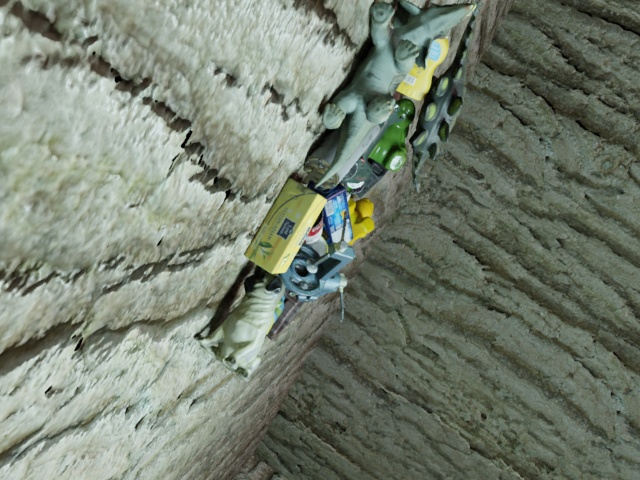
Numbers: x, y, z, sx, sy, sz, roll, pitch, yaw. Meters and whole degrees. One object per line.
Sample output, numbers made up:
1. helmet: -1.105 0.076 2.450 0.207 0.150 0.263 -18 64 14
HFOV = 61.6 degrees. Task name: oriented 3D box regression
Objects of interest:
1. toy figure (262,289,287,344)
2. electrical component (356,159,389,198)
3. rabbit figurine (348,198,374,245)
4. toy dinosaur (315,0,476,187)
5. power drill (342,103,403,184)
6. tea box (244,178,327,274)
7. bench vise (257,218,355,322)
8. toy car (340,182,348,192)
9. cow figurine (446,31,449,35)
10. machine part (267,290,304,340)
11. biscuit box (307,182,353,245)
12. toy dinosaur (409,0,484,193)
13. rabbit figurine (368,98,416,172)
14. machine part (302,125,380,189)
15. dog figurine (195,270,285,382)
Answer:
1. toy figure: -0.132 0.164 1.165 0.180 0.089 0.082 -46 159 -43
2. electrical component: 0.136 -0.181 1.487 0.115 0.058 0.134 -49 -174 -39
3. rabbit figurine: 0.102 -0.055 1.570 0.173 0.122 0.162 -48 170 -48
4. toy dinosaur: 0.104 -0.279 0.972 0.404 0.131 0.192 -55 171 13
5. power drill: 0.101 -0.219 1.203 0.207 0.086 0.232 -64 163 2
6. tea box: -0.062 -0.024 1.015 0.169 0.068 0.098 -61 169 5
7. bench vise: -0.002 0.063 1.123 0.240 0.223 0.129 -38 -138 45
8. toy car: 0.012 -0.063 1.300 0.089 0.053 0.202 -44 159 -41
9. cow figurine: 0.255 -0.449 1.309 0.167 0.068 0.098 -55 175 -5
10. machine part: -0.096 0.189 1.468 0.179 0.056 0.179 -50 170 -12
11. biscuit box: 0.026 -0.058 1.190 0.059 0.063 0.202 -33 148 -12
12. toy dinosaur: 0.294 -0.325 1.279 0.199 0.105 0.470 -70 173 -65
13. rabbit figurine: 0.192 -0.274 1.360 0.170 0.121 0.159 -60 177 19
14. machine part: 0.046 -0.181 1.049 0.243 0.079 0.079 -51 167 -32
15. dog figurine: -0.129 0.164 1.048 0.190 0.121 0.172 -50 168 -21
